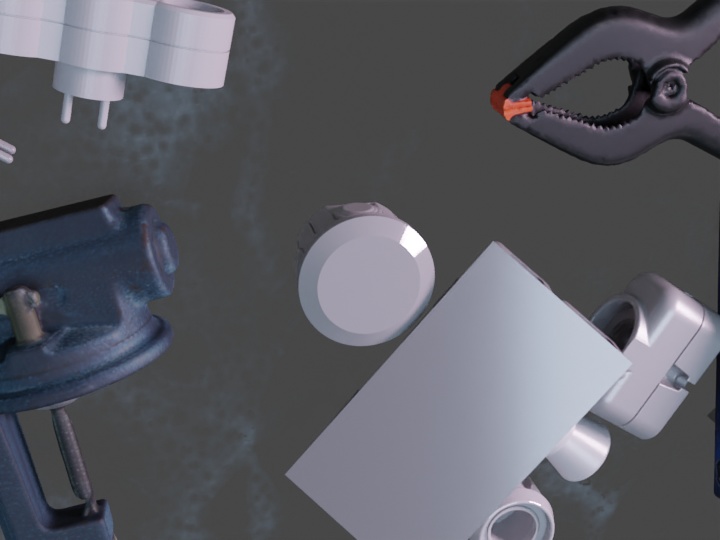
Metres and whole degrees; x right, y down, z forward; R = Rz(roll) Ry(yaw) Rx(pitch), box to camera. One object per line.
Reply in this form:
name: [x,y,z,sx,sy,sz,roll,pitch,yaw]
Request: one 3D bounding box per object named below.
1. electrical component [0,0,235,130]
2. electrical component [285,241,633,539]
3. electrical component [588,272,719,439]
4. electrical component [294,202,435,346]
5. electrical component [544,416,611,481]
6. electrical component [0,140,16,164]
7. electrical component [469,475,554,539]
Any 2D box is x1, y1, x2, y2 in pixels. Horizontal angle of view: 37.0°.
electrical component: [-0.139,-0.110,0.560,0.138,0.052,0.073,8,109,-15]
electrical component: [0.059,0.085,0.655,0.105,0.060,0.186,42,98,2]
electrical component: [0.182,0.053,0.696,0.059,0.053,0.095,29,102,-21]
electrical component: [0.000,0.000,0.636,0.080,0.051,0.080,-4,112,-11]
electrical component: [0.131,0.107,0.711,0.055,0.045,0.045,37,99,-22]
electrical component: [-0.210,-0.075,0.541,0.076,0.083,0.047,28,102,-21]
electrical component: [0.095,0.161,0.716,0.058,0.057,0.078,-40,114,4]
